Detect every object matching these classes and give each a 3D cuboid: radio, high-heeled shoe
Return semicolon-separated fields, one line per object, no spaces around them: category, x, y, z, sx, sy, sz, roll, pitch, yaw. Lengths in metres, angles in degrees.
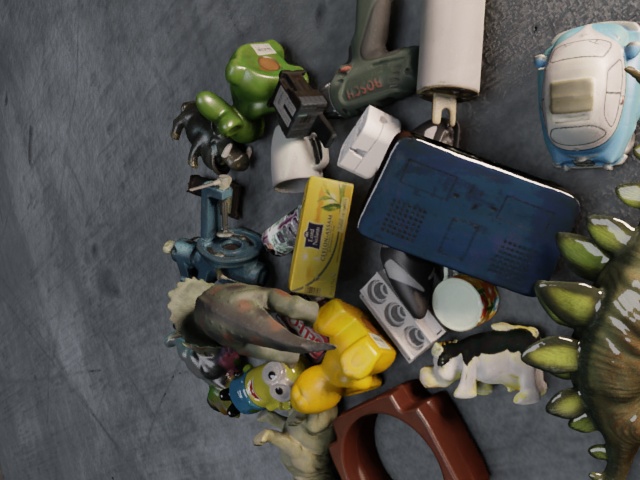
radio;0.169;-0.034;0.630;0.230;0.073;0.131;19;108;0
high-heeled shoe;0.148;-0.031;0.702;0.145;0.086;0.249;-33;60;51

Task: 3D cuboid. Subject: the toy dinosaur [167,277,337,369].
toy dinosaur;-0.126;0.115;0.801;0.405;0.192;0.131;155;124;-68

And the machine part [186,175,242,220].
machine part;-0.202;-0.091;1.040;0.139;0.039;0.084;20;117;35

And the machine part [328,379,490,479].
machine part;0.125;0.321;0.783;0.201;0.087;0.201;-40;72;37

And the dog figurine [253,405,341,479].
dog figurine;0.003;0.344;0.904;0.172;0.121;0.190;-37;100;16

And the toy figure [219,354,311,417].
toy figure;-0.093;0.244;0.915;0.180;0.089;0.082;-33;102;37

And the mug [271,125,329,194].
mug;-0.034;-0.140;0.860;0.110;0.081;0.107;-22;72;46

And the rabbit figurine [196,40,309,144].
rabbit figurine;-0.115;-0.220;0.889;0.121;0.159;0.170;45;138;16

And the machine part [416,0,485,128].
machine part;0.163;-0.260;0.661;0.079;0.079;0.243;3;88;40

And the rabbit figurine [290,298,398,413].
rabbit figurine;0.027;0.186;0.802;0.122;0.162;0.173;44;100;27

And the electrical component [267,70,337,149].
electrical component;-0.026;-0.186;0.797;0.119;0.048;0.075;63;144;20

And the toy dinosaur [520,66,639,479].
toy dinosaur;0.317;0.078;0.536;0.199;0.105;0.470;13;106;21

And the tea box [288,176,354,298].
tea box;-0.002;-0.002;0.804;0.098;0.068;0.169;150;130;-82

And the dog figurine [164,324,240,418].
dog figurine;-0.184;0.227;1.026;0.219;0.108;0.191;46;120;21

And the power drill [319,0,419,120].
power drill;0.048;-0.282;0.769;0.232;0.086;0.207;5;95;44

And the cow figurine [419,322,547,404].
cow figurine;0.204;0.156;0.702;0.167;0.068;0.098;-6;87;38

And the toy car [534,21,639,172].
toy car;0.279;-0.154;0.574;0.109;0.103;0.161;8;99;41

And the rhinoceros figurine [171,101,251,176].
rhinoceros figurine;-0.200;-0.186;1.007;0.190;0.073;0.112;48;113;28

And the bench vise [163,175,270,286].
bench vise;-0.191;-0.010;0.973;0.224;0.129;0.240;23;124;30
